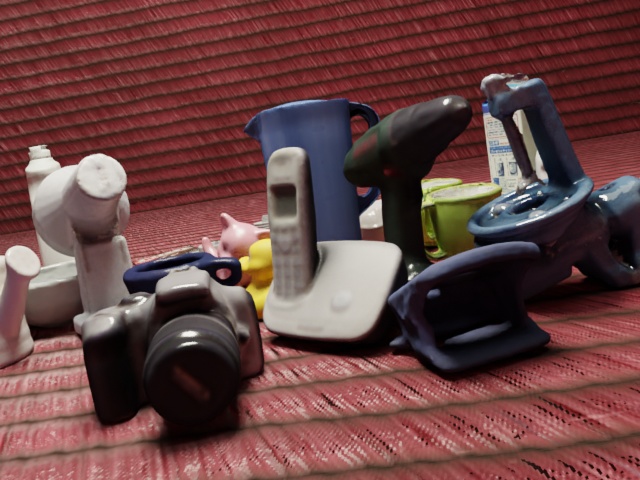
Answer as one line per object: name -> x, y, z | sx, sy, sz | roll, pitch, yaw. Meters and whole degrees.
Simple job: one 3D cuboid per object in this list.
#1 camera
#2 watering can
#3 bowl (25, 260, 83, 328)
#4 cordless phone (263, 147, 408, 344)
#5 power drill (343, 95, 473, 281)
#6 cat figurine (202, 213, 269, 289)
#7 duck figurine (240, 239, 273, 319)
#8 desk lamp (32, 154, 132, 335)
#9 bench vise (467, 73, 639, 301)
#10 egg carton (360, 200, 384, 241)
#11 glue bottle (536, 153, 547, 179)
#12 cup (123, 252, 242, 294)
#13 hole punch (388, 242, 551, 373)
camera -> -0.116, 0.082, 0.445 | 0.143, 0.101, 0.136 | -11, 10, -9
watering can -> -0.392, 0.046, 0.646 | 0.173, 0.194, 0.101 | -10, 10, -4
bowl -> -0.354, 0.077, 0.790 | 0.167, 0.075, 0.167 | -9, 10, 2
cordless phone -> 0.005, 0.002, 0.540 | 0.147, 0.185, 0.094 | -2, 13, 38
power drill -> 0.103, -0.045, 0.646 | 0.076, 0.208, 0.229 | -14, 11, -23
cat figurine -> -0.113, 0.020, 0.750 | 0.127, 0.118, 0.067 | 0, 14, 44
duck figurine -> -0.053, 0.041, 0.664 | 0.104, 0.086, 0.078 | -3, 12, 34
desk lamp -> -0.270, 0.004, 0.713 | 0.118, 0.213, 0.202 | -16, 12, -34
bench vise -> 0.229, -0.058, 0.562 | 0.208, 0.220, 0.121 | -14, 11, -24
egg carton -> 0.115, -0.032, 0.972 | 0.151, 0.069, 0.107 | -15, 11, -30
glue bottle -> 0.324, -0.091, 0.803 | 0.037, 0.173, 0.078 | -7, 10, 17
cup -> -0.129, 0.065, 0.576 | 0.117, 0.095, 0.092 | -9, 10, 6
hole punch -> 0.113, 0.045, 0.463 | 0.109, 0.091, 0.101 | -13, 10, -17
